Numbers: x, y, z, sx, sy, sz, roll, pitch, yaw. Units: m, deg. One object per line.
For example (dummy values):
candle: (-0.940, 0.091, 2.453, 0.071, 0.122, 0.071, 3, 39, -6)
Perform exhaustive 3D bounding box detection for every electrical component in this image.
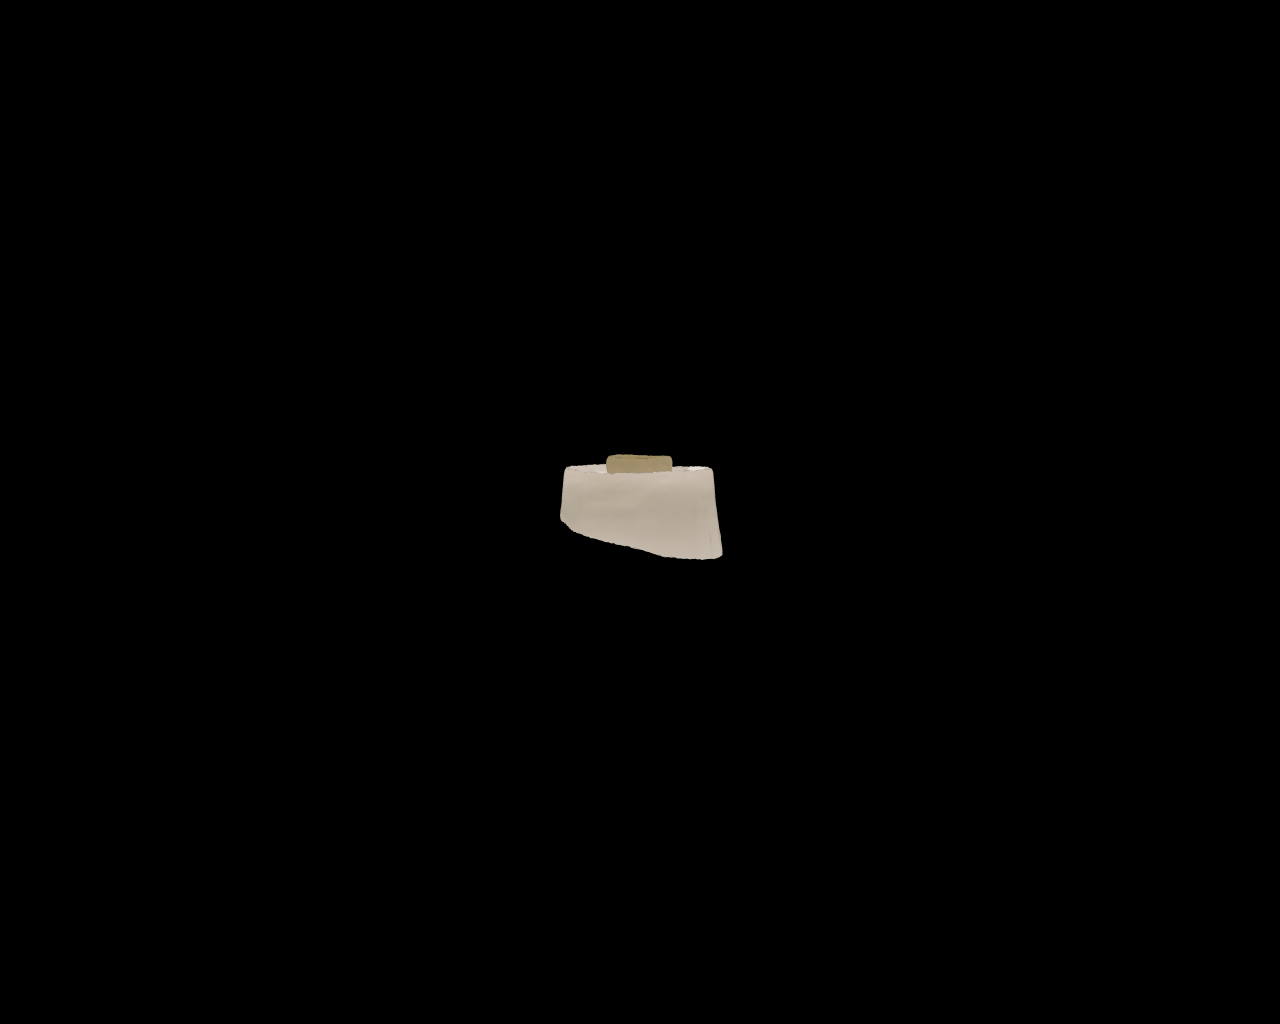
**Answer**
electrical component: (0.001, -0.003, 0.650, 0.099, 0.064, 0.099, 0, 5, 0)
